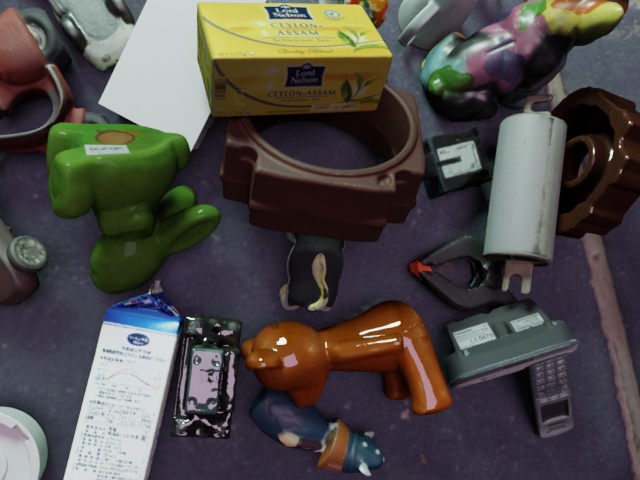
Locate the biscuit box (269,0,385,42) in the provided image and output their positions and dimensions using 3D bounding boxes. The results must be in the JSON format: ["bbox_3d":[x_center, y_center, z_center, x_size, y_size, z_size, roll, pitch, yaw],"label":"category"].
[{"bbox_3d":[-0.024,-0.267,0.644,0.202,0.059,0.063,37,78,-7],"label":"biscuit box"}]

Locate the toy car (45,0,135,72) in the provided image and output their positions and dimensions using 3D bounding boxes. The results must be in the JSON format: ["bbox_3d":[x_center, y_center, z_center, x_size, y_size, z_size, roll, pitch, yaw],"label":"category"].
[{"bbox_3d":[-0.276,-0.283,0.593,0.073,0.056,0.201,-35,90,-8],"label":"toy car"}]

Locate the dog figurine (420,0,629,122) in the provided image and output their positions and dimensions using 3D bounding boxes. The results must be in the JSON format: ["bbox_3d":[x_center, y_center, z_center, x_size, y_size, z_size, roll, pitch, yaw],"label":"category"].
[{"bbox_3d":[0.236,-0.230,0.618,0.191,0.219,0.108,-16,84,-15],"label":"dog figurine"}]

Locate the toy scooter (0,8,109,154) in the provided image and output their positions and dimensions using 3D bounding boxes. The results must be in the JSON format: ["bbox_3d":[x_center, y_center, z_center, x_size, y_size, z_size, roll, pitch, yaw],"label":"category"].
[{"bbox_3d":[-0.310,-0.143,0.560,0.135,0.075,0.183,-28,95,-13],"label":"toy scooter"}]

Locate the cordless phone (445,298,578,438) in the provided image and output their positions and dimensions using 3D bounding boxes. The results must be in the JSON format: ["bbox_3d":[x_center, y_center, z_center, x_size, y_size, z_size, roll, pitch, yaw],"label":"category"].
[{"bbox_3d":[0.232,0.176,0.644,0.147,0.089,0.184,-19,116,3],"label":"cordless phone"}]

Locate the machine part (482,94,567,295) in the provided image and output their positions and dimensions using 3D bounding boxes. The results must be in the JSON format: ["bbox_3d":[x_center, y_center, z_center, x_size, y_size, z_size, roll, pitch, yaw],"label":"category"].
[{"bbox_3d":[0.240,-0.057,0.632,0.079,0.079,0.243,11,81,-11],"label":"machine part"}]

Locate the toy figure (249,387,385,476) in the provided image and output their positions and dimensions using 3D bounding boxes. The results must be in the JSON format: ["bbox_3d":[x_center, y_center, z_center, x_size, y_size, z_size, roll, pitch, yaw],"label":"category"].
[{"bbox_3d":[-0.002,0.212,0.592,0.154,0.058,0.064,32,56,-4],"label":"toy figure"}]

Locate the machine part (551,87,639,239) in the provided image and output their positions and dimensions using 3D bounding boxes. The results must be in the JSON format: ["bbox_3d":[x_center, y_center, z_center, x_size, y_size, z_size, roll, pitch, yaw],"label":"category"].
[{"bbox_3d":[0.316,-0.088,0.641,0.056,0.179,0.179,14,81,-15],"label":"machine part"}]

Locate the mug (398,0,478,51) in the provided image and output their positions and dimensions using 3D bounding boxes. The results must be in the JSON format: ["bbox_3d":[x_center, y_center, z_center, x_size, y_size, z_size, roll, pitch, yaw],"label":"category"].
[{"bbox_3d":[0.143,-0.289,0.660,0.109,0.107,0.081,-39,91,-16],"label":"mug"}]

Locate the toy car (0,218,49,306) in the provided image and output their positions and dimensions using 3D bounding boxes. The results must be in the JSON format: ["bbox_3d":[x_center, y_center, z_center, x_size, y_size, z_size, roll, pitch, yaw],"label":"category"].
[{"bbox_3d":[-0.351,-0.024,0.536,0.089,0.053,0.202,-36,90,25],"label":"toy car"}]

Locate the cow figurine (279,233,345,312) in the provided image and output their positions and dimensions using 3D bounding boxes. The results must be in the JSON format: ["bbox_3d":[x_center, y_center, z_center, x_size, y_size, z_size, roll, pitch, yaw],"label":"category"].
[{"bbox_3d":[-0.003,-0.003,0.599,0.068,0.098,0.167,7,82,-5],"label":"cow figurine"}]

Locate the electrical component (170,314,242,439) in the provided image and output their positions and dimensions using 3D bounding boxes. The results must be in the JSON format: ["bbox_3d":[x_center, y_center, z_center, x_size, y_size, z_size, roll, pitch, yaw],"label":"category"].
[{"bbox_3d":[-0.114,0.132,0.539,0.058,0.134,0.115,5,81,-12],"label":"electrical component"}]

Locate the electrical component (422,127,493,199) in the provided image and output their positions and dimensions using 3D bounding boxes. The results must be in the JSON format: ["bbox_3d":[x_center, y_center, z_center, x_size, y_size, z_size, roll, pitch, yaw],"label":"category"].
[{"bbox_3d":[0.149,-0.090,0.668,0.119,0.048,0.074,-19,88,-14],"label":"electrical component"}]

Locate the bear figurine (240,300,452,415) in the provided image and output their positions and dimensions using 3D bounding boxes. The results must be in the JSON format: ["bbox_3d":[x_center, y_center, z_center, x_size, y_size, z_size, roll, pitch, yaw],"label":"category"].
[{"bbox_3d":[0.021,0.137,0.572,0.196,0.120,0.132,-15,89,-17],"label":"bear figurine"}]

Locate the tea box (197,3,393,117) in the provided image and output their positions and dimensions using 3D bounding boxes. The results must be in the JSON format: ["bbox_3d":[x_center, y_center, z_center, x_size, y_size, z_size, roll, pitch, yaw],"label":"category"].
[{"bbox_3d":[-0.028,-0.176,0.522,0.170,0.068,0.098,-9,54,-18],"label":"tea box"}]

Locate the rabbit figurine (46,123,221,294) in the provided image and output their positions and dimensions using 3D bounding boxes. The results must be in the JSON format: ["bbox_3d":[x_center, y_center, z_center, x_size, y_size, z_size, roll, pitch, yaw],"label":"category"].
[{"bbox_3d":[-0.194,-0.028,0.554,0.159,0.121,0.170,-13,126,-33],"label":"rabbit figurine"}]

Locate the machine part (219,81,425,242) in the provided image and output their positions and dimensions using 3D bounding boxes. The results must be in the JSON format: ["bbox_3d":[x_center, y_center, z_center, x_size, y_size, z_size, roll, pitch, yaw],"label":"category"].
[{"bbox_3d":[0.003,-0.104,0.569,0.201,0.087,0.201,9,49,-7],"label":"machine part"}]
